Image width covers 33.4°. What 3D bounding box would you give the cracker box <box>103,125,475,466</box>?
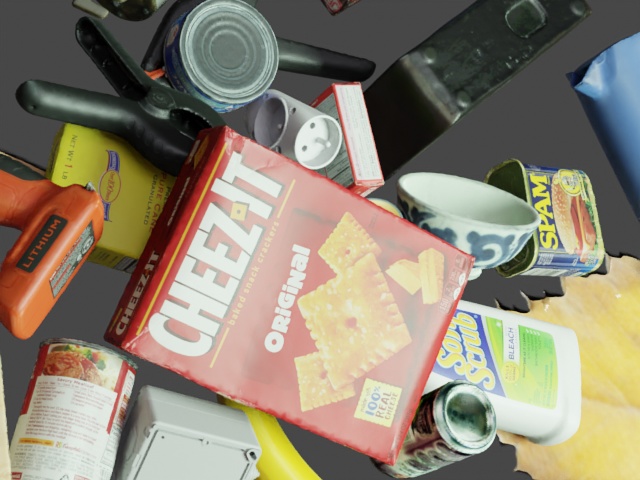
[{"bbox_3d":[-0.016,0.040,0.743,0.213,0.072,0.164,27,81,-20],"label":"cracker box"}]

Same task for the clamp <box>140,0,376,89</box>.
[{"bbox_3d":[-0.067,-0.179,0.880,0.209,0.036,0.164,-25,89,-29],"label":"clamp"}]

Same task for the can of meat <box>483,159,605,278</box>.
[{"bbox_3d":[0.200,-0.017,0.953,0.083,0.058,0.102,3,71,-29],"label":"can of meat"}]

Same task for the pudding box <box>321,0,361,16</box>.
[{"bbox_3d":[0.016,-0.269,0.958,0.089,0.039,0.113,-37,93,-33],"label":"pudding box"}]

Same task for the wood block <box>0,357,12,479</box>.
[{"bbox_3d":[-0.296,0.123,0.622,0.205,0.091,0.090,-2,74,-29],"label":"wood block"}]

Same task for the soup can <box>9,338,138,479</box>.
[{"bbox_3d":[-0.165,0.124,0.704,0.068,0.069,0.102,21,65,-20],"label":"soup can"}]

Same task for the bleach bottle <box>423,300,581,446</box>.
[{"bbox_3d":[0.087,0.094,0.851,0.250,0.068,0.102,14,65,-20],"label":"bleach bottle"}]

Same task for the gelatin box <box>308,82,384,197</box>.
[{"bbox_3d":[0.014,-0.073,0.865,0.030,0.073,0.089,-6,75,-30],"label":"gelatin box"}]

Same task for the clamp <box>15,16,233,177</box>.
[{"bbox_3d":[-0.127,-0.100,0.782,0.171,0.039,0.120,27,44,-17],"label":"clamp"}]

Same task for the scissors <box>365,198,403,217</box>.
[{"bbox_3d":[-0.005,0.001,0.815,0.201,0.016,0.096,9,54,-21],"label":"scissors"}]

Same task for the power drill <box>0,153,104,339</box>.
[{"bbox_3d":[-0.250,-0.014,0.688,0.187,0.057,0.184,30,68,5],"label":"power drill"}]

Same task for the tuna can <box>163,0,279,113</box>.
[{"bbox_3d":[-0.076,-0.143,0.827,0.086,0.034,0.086,3,84,-28],"label":"tuna can"}]

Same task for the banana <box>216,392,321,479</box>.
[{"bbox_3d":[-0.016,0.170,0.787,0.197,0.037,0.069,44,40,-9],"label":"banana"}]

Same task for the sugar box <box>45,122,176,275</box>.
[{"bbox_3d":[-0.117,-0.018,0.793,0.176,0.048,0.093,16,65,-21],"label":"sugar box"}]

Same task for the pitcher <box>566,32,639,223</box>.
[{"bbox_3d":[0.349,-0.083,1.014,0.243,0.149,0.144,68,16,4],"label":"pitcher"}]
